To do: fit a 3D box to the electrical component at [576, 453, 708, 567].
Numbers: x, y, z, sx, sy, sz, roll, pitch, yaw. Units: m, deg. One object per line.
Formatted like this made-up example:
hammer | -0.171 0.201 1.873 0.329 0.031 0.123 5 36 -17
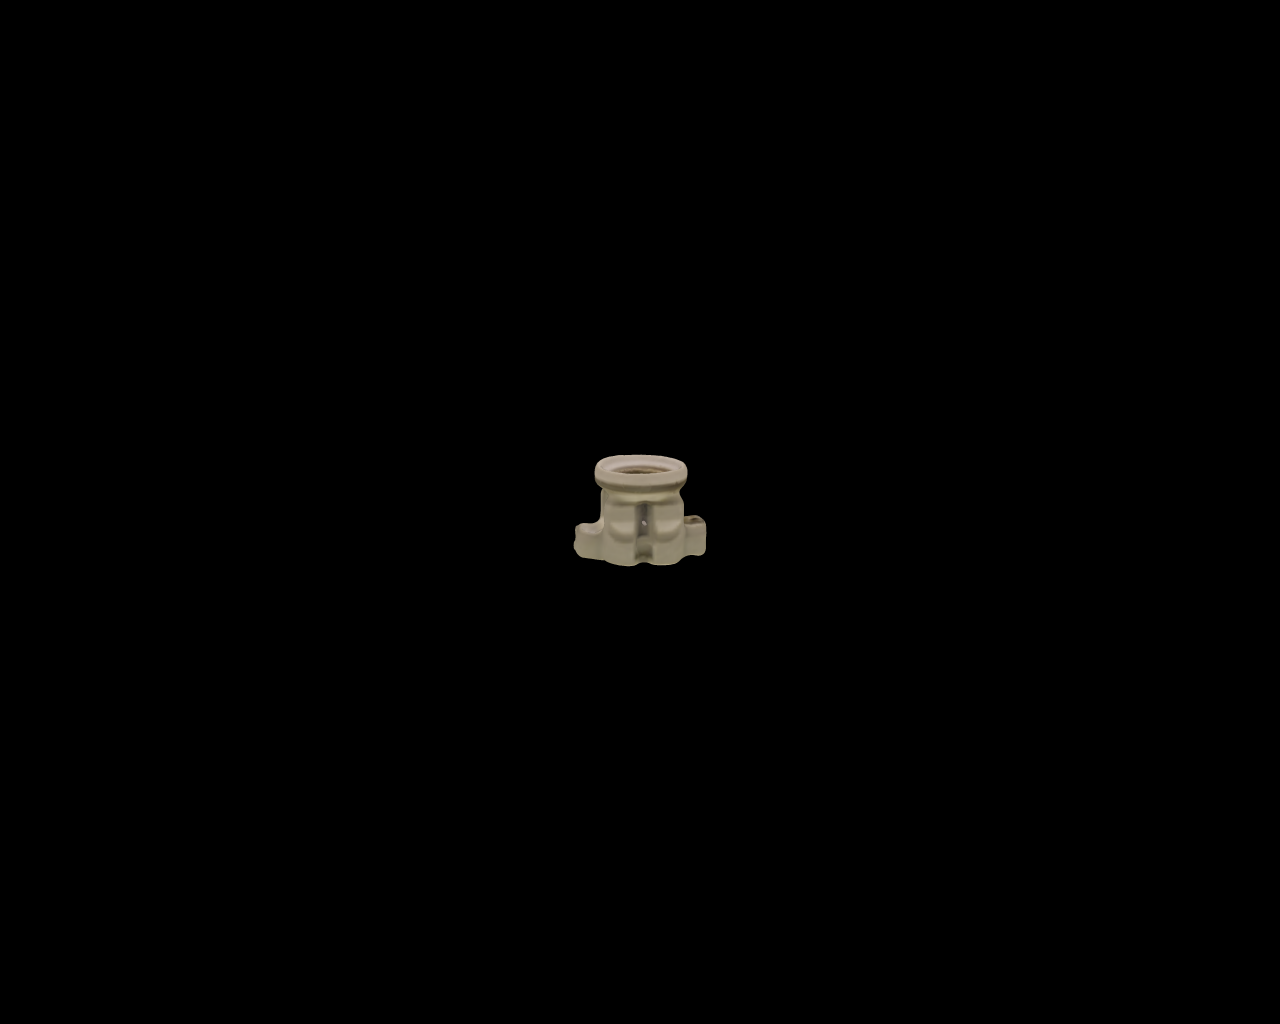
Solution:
electrical component | 0.001 -0.003 0.650 0.078 0.056 0.058 -1 16 -5
